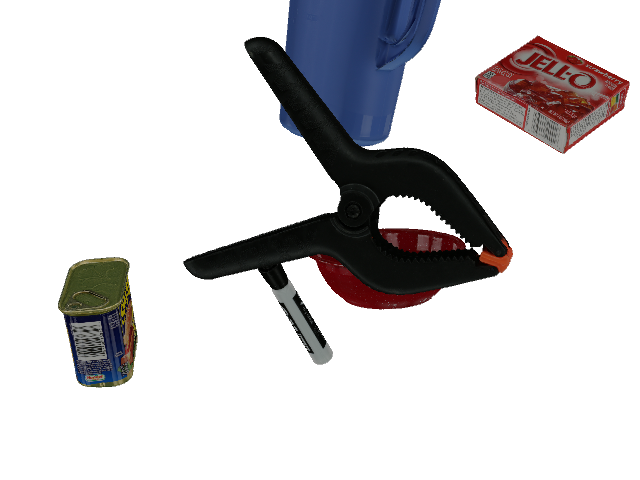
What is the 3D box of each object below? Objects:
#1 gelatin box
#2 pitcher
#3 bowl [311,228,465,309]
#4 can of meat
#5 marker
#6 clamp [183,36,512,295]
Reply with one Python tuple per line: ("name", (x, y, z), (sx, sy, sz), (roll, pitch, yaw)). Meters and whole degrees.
("gelatin box", (0.172, -0.112, 0.802), (0.073, 0.030, 0.089), (-34, 53, -26))
("pitcher", (0.037, -0.213, 0.988), (0.145, 0.243, 0.149), (10, 16, 3))
("bowl", (0.068, 0.031, 1.091), (0.162, 0.055, 0.162), (-3, 13, 1))
("can of meat", (-0.202, 0.076, 0.988), (0.057, 0.084, 0.102), (-5, 26, -2))
("marker", (-0.021, 0.058, 0.883), (0.020, 0.121, 0.020), (-17, 38, 14))
("clamp", (0.022, -0.032, 0.676), (0.210, 0.165, 0.036), (14, 16, 12))
